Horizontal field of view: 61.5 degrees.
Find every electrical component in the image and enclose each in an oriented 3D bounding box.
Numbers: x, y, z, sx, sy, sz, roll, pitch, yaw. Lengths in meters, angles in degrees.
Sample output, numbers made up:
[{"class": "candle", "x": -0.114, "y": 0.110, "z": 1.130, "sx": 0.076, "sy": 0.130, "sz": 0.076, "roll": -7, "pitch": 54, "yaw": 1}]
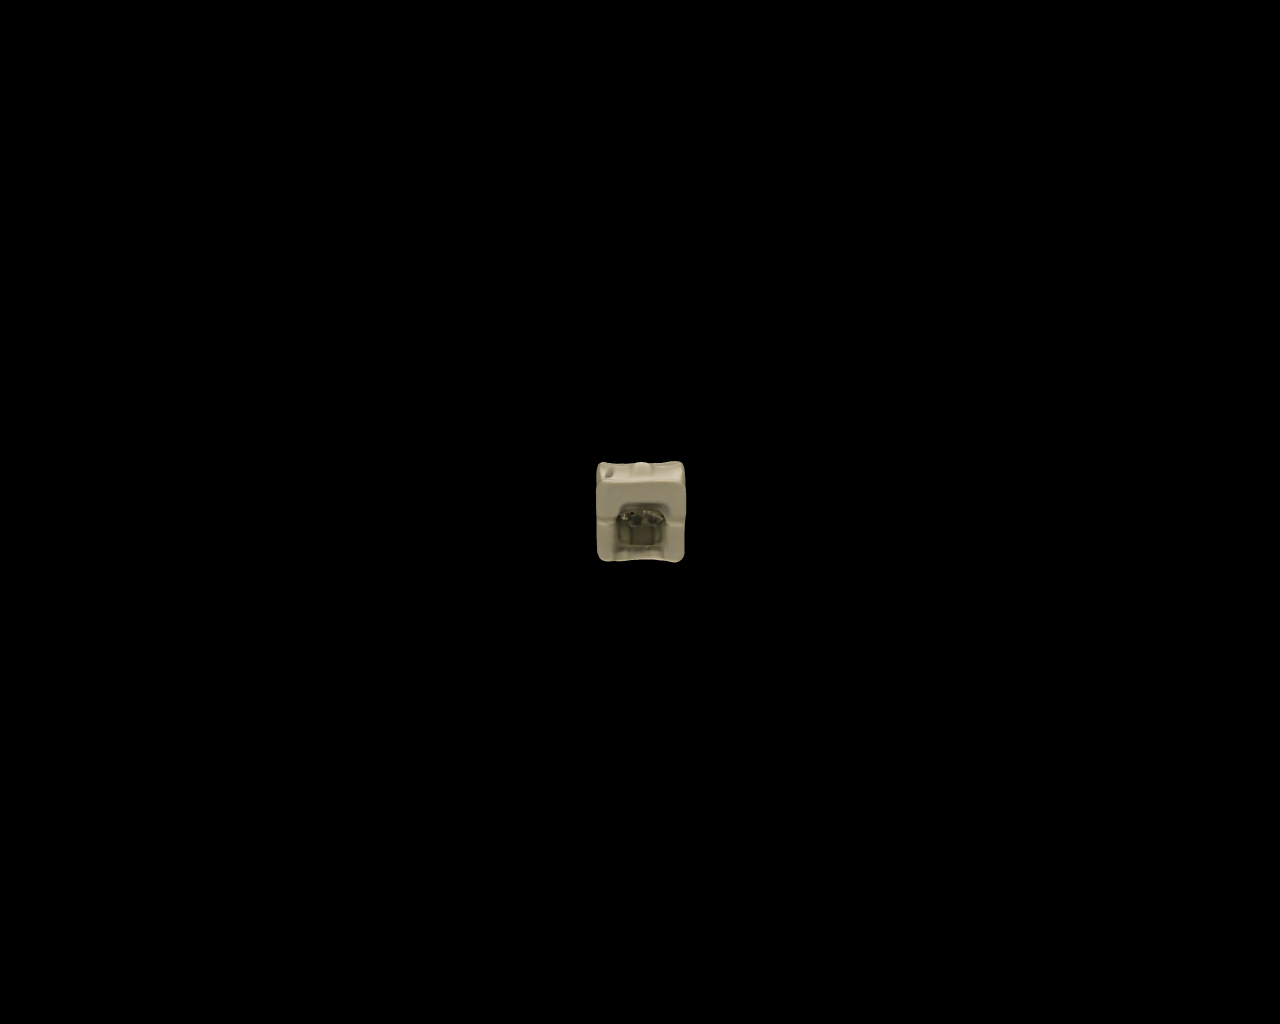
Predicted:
[{"class": "electrical component", "x": 0.001, "y": -0.003, "z": 0.650, "sx": 0.050, "sy": 0.055, "sz": 0.089, "roll": 0, "pitch": 5, "yaw": 0}]
